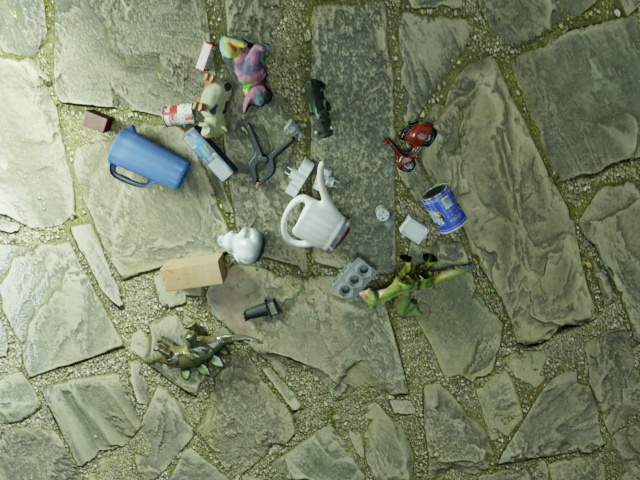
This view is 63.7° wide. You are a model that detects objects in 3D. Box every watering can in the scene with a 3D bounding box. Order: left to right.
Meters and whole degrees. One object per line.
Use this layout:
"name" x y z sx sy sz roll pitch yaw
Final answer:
"watering can" 0.005 -0.087 1.728 0.224 0.106 0.341 29 124 -6

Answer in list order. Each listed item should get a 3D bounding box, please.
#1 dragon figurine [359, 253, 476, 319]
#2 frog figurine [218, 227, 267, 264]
"dragon figurine" 0.343 0.179 1.832 0.410 0.125 0.237 1 127 -14
"frog figurine" -0.272 0.013 1.777 0.159 0.126 0.134 13 128 -14
